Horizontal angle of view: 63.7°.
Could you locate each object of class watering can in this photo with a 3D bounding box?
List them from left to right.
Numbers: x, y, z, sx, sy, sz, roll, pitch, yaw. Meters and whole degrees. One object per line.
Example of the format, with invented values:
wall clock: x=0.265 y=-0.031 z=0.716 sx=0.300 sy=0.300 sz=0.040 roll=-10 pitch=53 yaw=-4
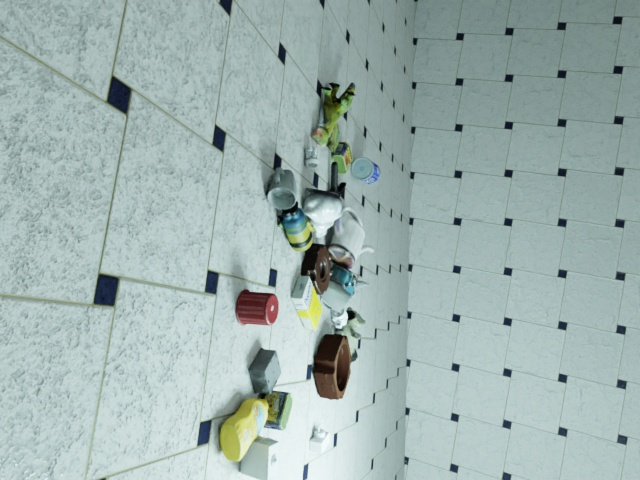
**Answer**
watering can: x=0.127 y=0.019 z=2.015 sx=0.341 sy=0.104 sz=0.229 roll=55 pitch=47 yaw=-44

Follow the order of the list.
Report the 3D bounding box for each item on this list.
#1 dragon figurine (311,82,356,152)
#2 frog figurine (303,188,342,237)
dragon figurine: x=0.059 y=-0.453 z=1.935 sx=0.417 sy=0.122 sz=0.238 roll=-47 pitch=151 yaw=-60
frog figurine: x=0.005 y=-0.087 z=1.723 sx=0.137 sy=0.123 sz=0.159 roll=8 pitch=92 yaw=-37
